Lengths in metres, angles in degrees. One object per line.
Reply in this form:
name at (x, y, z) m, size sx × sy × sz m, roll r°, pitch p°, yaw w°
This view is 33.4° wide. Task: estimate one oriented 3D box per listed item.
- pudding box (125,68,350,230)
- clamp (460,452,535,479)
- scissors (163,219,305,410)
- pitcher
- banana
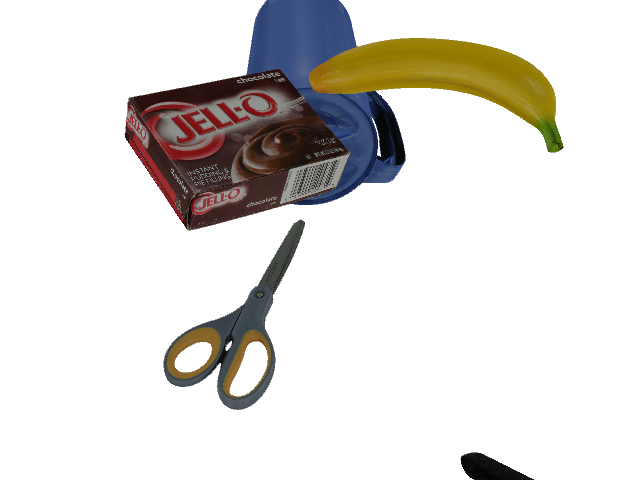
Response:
pudding box at (-0.053, -0.060, 0.665) m, size 0.113 × 0.039 × 0.090 m, roll -15°, pitch 53°, yaw -32°
clamp at (0.196, 0.238, 0.852) m, size 0.210 × 0.036 × 0.164 m, roll 0°, pitch 34°, yaw 24°
scissors at (-0.068, 0.053, 0.863) m, size 0.096 × 0.016 × 0.201 m, roll -1°, pitch 43°, yaw 7°
pitcher at (-0.006, -0.153, 1.082) m, size 0.145 × 0.149 × 0.243 m, roll -16°, pitch 38°, yaw 11°
banana at (0.092, -0.121, 0.797) m, size 0.198 × 0.069 × 0.037 m, roll 15°, pitch -35°, yaw 16°
